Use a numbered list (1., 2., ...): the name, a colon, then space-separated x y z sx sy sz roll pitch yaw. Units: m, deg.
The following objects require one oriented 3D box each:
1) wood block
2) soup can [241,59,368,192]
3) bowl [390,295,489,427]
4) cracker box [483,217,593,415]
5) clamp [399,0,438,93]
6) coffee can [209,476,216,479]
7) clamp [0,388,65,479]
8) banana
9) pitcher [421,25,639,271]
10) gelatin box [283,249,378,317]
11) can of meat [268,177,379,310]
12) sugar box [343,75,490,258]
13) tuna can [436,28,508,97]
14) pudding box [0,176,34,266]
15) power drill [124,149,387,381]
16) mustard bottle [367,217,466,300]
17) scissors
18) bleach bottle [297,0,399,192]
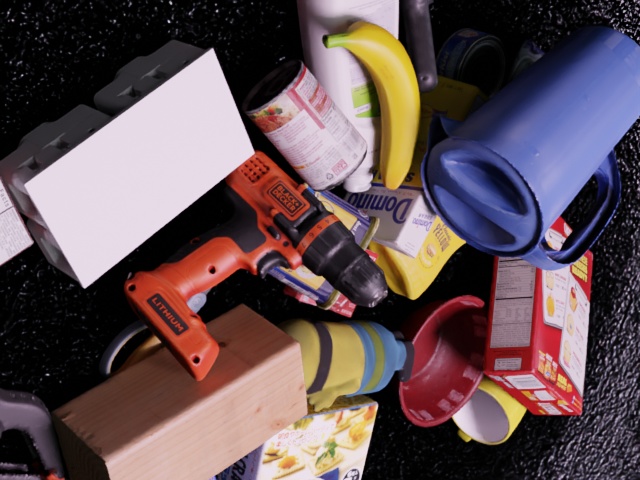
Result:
1. wood block: -0.119 0.153 0.948 0.205 0.091 0.090 -29 131 -31
2. soup can: -0.012 -0.101 0.952 0.068 0.069 0.102 -49 116 -16
3. bowl: 0.129 0.131 1.232 0.161 0.055 0.162 -21 122 -38
4. cracker box: 0.261 0.084 1.272 0.164 0.072 0.213 38 54 -49
5. clamp: 0.089 -0.224 1.002 0.039 0.120 0.171 -12 120 3
6. coffee can: -0.135 0.268 0.999 0.102 0.103 0.140 -35 129 -29
7. clamp: -0.284 0.156 0.848 0.164 0.036 0.210 -47 135 -18
8. banana: 0.058 -0.130 0.970 0.069 0.037 0.197 -31 134 -3
9. pitcher: 0.224 -0.095 1.026 0.242 0.145 0.149 -42 139 -30
10. gelatin box: 0.012 0.033 1.089 0.089 0.030 0.073 22 92 -48
11. can of meat: -0.007 0.001 1.013 0.084 0.057 0.102 31 84 -15
12. sugar box: 0.093 -0.079 1.071 0.048 0.093 0.176 33 84 -47
13. tuna can: 0.161 -0.180 1.134 0.085 0.034 0.086 -21 123 -37
14. pudding box: -0.277 -0.007 0.778 0.113 0.039 0.090 -39 131 -28
15. power drill: -0.060 0.033 0.925 0.187 0.184 0.057 -41 162 -17
16. mustard bottle: 0.136 -0.031 1.161 0.191 0.058 0.096 -45 129 -21
17. scissors: -0.117 0.074 0.991 0.201 0.016 0.096 -38 133 -25
18. bleach bottle: 0.026 -0.159 0.992 0.102 0.068 0.251 -24 127 -33
